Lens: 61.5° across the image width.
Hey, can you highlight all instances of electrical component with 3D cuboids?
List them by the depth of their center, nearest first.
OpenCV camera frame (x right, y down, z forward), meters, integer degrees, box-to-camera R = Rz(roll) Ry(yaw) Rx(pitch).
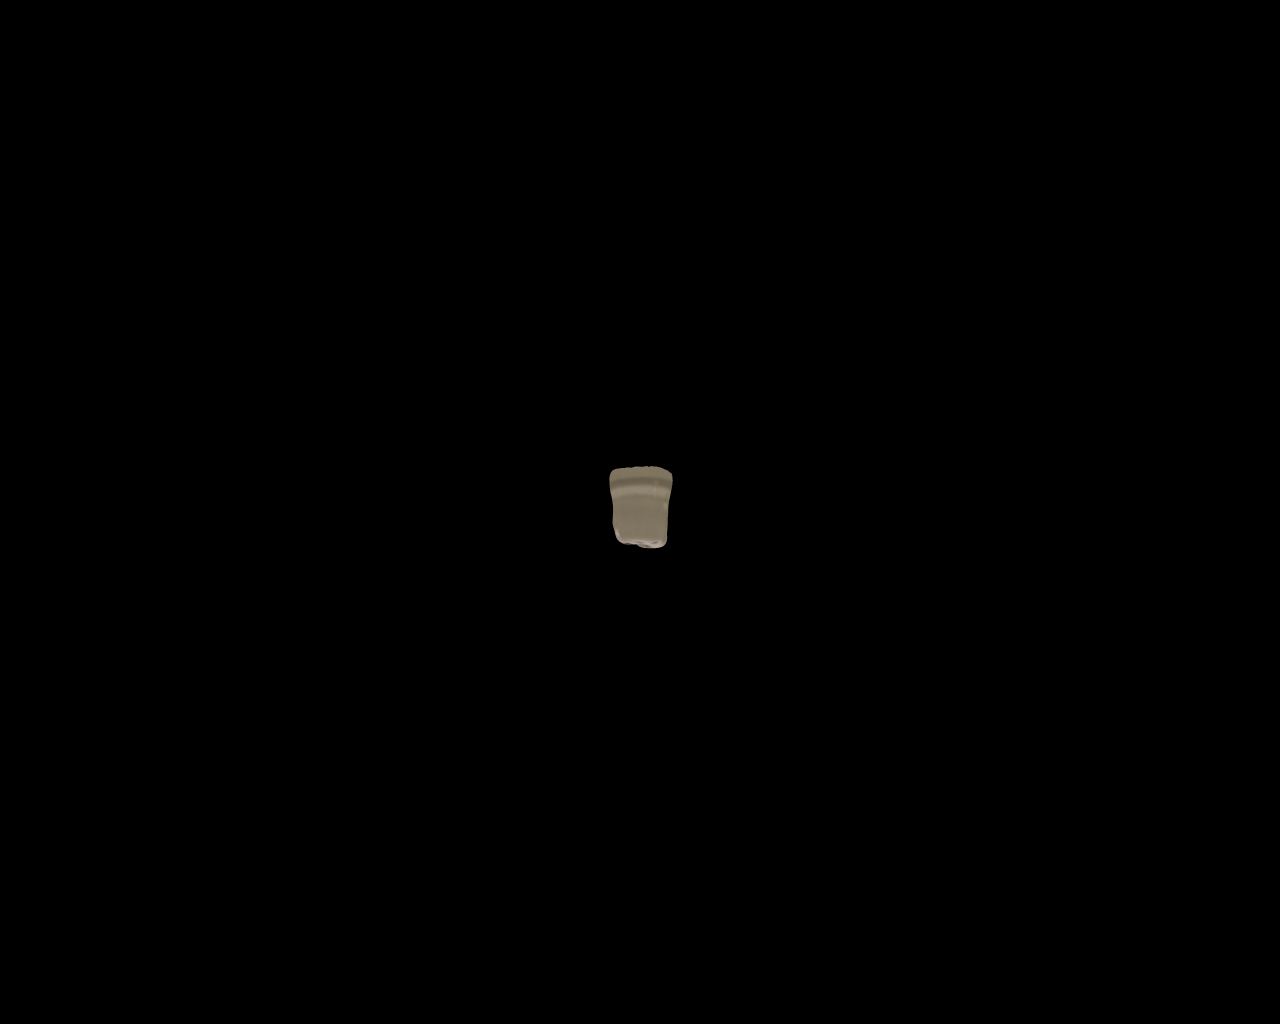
[{"bbox_3d":[0.001,-0.003,0.650,0.040,0.046,0.040,0,-12,0],"label":"electrical component"}]
